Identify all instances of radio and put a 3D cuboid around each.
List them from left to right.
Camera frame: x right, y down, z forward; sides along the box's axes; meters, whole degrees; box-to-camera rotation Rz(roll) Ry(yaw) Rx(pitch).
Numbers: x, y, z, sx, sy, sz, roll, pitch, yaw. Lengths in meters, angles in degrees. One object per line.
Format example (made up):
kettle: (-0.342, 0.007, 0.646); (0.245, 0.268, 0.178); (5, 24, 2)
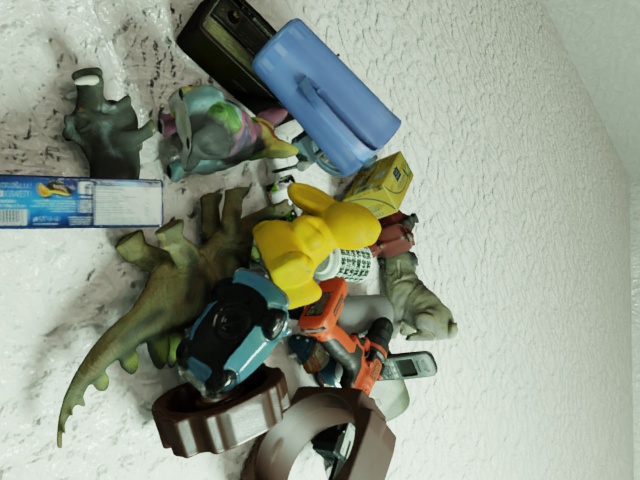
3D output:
radio: (-0.120, -0.313, 0.925); (0.229, 0.073, 0.131); (38, 54, -35)

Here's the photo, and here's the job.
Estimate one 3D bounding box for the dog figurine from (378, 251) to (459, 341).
dog figurine: (0.203, 0.107, 1.101); (0.121, 0.173, 0.190); (6, 82, -58)

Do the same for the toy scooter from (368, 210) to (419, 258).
toy scooter: (0.149, -0.014, 1.094); (0.184, 0.135, 0.075); (-43, 110, -46)

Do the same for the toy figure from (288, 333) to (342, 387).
toy figure: (0.004, 0.215, 0.934); (0.154, 0.058, 0.064); (52, 6, -23)

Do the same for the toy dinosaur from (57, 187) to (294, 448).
toy dinosaur: (-0.181, 0.065, 0.739); (0.471, 0.105, 0.198); (-38, 111, -41)

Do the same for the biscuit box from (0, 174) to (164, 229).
biscuit box: (-0.290, -0.042, 0.623); (0.203, 0.063, 0.059); (-1, 92, -26)

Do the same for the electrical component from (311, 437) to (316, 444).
electrical component: (0.021, 0.348, 0.940); (0.094, 0.021, 0.063); (-11, 88, -49)

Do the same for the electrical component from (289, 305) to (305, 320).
electrical component: (-0.040, 0.054, 0.874); (0.058, 0.134, 0.115); (12, 60, 0)

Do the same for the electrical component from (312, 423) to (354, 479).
electrical component: (0.028, 0.348, 0.889); (0.074, 0.048, 0.119); (48, 50, -36)

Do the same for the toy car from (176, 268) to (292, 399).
toy car: (-0.101, 0.127, 0.691); (0.161, 0.109, 0.102); (-57, 152, -12)

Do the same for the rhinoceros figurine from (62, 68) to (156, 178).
rhinoceros figurine: (-0.280, -0.128, 0.708); (0.112, 0.073, 0.190); (-11, 92, -35)

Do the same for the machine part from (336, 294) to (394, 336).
machine part: (0.060, 0.142, 0.998); (0.243, 0.079, 0.079); (5, 76, -48)

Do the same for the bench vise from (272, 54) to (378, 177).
bench vise: (0.008, -0.202, 1.007); (0.223, 0.129, 0.240); (60, 40, -14)

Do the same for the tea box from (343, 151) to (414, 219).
tea box: (0.122, -0.107, 1.095); (0.068, 0.098, 0.170); (59, 34, -18)

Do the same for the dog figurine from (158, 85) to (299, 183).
dog figurine: (-0.123, -0.166, 0.815); (0.219, 0.191, 0.108); (-14, 84, -33)

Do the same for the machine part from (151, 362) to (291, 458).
machine part: (-0.126, 0.216, 0.700); (0.179, 0.179, 0.056); (-21, 98, -48)

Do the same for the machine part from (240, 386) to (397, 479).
machine part: (-0.002, 0.321, 0.788); (0.087, 0.201, 0.201); (52, 47, -28)

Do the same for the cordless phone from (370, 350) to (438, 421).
cordless phone: (0.142, 0.259, 0.976); (0.089, 0.184, 0.146); (-35, 105, -51)

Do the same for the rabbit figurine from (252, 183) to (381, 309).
rabbit figurine: (-0.002, -0.002, 0.768); (0.121, 0.173, 0.162); (66, 1, -47)
